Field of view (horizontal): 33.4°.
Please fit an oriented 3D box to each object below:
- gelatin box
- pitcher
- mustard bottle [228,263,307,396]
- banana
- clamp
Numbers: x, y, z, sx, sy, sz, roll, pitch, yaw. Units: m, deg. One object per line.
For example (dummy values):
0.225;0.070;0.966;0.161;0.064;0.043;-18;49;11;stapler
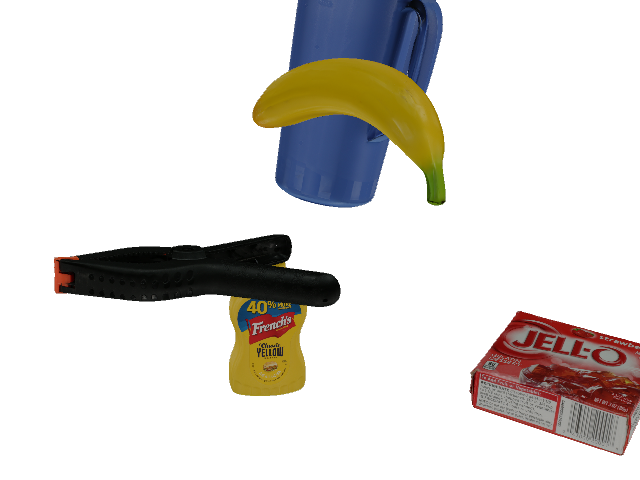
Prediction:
0.139;0.077;0.600;0.089;0.030;0.073;15;31;26;gelatin box
0.033;-0.159;1.092;0.145;0.243;0.149;11;17;-2;pitcher
-0.065;0.097;1.325;0.096;0.192;0.058;-1;20;-9;mustard bottle
0.018;-0.085;0.693;0.037;0.070;0.198;17;8;-41;banana
-0.095;0.025;0.819;0.209;0.036;0.165;-3;12;-22;clamp
